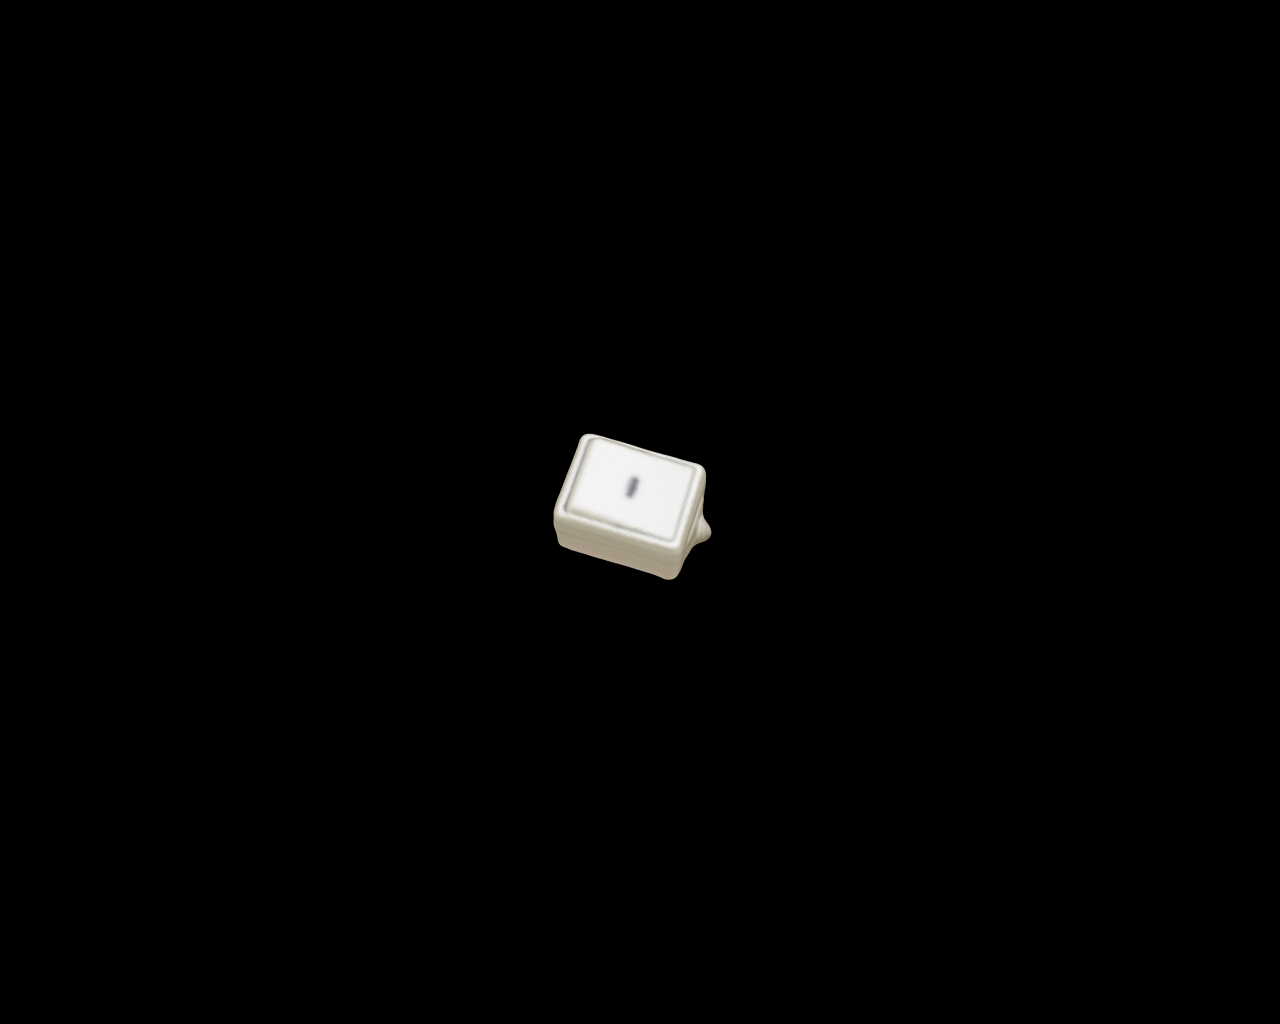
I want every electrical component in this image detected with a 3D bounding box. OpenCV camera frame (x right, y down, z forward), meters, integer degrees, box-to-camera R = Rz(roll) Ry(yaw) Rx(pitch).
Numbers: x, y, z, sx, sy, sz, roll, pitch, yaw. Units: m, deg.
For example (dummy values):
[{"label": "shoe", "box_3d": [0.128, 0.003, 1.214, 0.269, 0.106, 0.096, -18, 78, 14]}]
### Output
[{"label": "electrical component", "box_3d": [0.001, -0.003, 0.650, 0.096, 0.062, 0.061, 17, -22, 7]}]
